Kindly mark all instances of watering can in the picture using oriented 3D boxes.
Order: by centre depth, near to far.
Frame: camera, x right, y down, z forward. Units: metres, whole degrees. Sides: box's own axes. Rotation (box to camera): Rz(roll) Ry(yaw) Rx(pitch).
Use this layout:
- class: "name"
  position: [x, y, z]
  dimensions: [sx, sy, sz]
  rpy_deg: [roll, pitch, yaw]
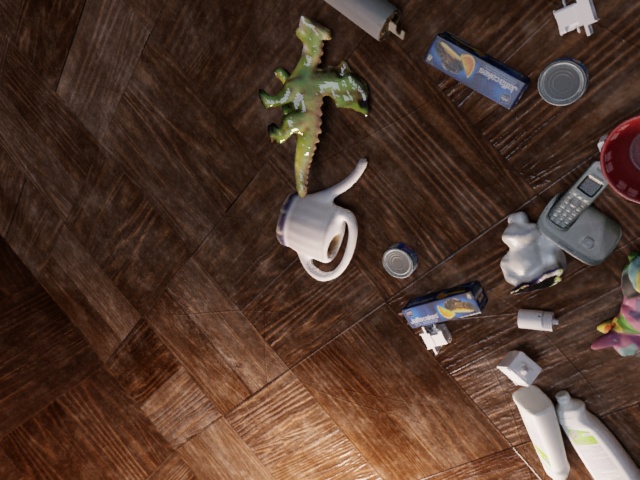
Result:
- class: "watering can"
  position: [0.004, -0.067, 1.333]
  dimensions: [0.226, 0.105, 0.343]
  rpy_deg: [21, 108, 25]

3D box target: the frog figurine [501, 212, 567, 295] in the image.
- class: "frog figurine"
  position: [0.442, 0.024, 1.095]
  dimensions: [0.135, 0.122, 0.163]
  rpy_deg: [-48, 46, 48]

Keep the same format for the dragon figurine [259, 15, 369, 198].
- class: "dragon figurine"
  position: [0.000, -0.313, 1.215]
  dimensions: [0.242, 0.124, 0.406]
  rpy_deg: [-9, 107, 27]
